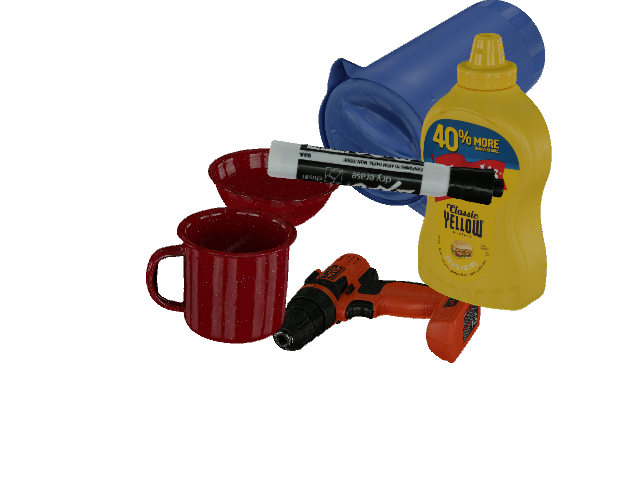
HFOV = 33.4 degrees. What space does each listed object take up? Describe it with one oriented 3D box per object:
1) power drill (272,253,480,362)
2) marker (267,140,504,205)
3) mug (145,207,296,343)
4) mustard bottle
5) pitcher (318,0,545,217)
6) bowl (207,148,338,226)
[{"bbox_3d":[0.062,0.075,1.117,0.188,0.057,0.184,11,29,24],"label":"power drill"},{"bbox_3d":[0.034,-0.035,0.549,0.121,0.020,0.020,7,0,2],"label":"marker"},{"bbox_3d":[-0.078,0.029,0.839,0.117,0.081,0.093,-4,25,-16],"label":"mug"},{"bbox_3d":[0.116,-0.051,0.758,0.096,0.192,0.058,18,30,39],"label":"mustard bottle"},{"bbox_3d":[0.126,-0.138,1.059,0.145,0.149,0.242,25,46,30],"label":"pitcher"},{"bbox_3d":[-0.057,-0.058,1.296,0.162,0.055,0.162,4,26,-2],"label":"bowl"}]
